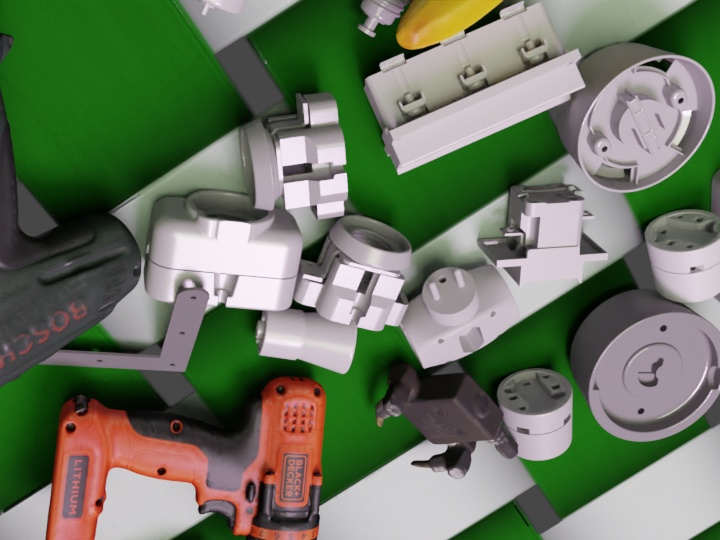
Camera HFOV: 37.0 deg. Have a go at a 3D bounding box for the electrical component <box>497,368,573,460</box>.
[{"bbox_3d":[0.132,0.109,0.805,0.055,0.055,0.047,-15,122,-6],"label":"electrical component"}]

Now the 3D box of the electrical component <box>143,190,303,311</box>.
[{"bbox_3d":[-0.088,-0.014,0.692,0.095,0.053,0.059,6,114,-16],"label":"electrical component"}]

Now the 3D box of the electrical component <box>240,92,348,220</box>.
[{"bbox_3d":[-0.043,-0.069,0.675,0.057,0.058,0.078,-9,117,-12],"label":"electrical component"}]

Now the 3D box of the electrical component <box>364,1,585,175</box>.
[{"bbox_3d":[0.068,-0.115,0.671,0.121,0.078,0.063,-24,89,-1],"label":"electrical component"}]

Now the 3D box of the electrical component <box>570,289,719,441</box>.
[{"bbox_3d":[0.209,0.065,0.799,0.108,0.060,0.108,-5,116,-11],"label":"electrical component"}]

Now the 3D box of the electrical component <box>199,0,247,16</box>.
[{"bbox_3d":[-0.074,-0.185,0.620,0.040,0.040,0.078,21,109,-22],"label":"electrical component"}]

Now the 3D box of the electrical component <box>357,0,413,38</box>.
[{"bbox_3d":[0.024,-0.177,0.647,0.040,0.040,0.078,25,107,-23],"label":"electrical component"}]

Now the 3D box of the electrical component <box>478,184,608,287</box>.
[{"bbox_3d":[0.127,-0.026,0.746,0.081,0.042,0.063,-4,112,-12],"label":"electrical component"}]

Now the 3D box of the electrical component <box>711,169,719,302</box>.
[{"bbox_3d":[0.304,-0.020,0.782,0.078,0.057,0.113,-12,118,-8],"label":"electrical component"}]

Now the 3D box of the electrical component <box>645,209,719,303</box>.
[{"bbox_3d":[0.236,-0.009,0.773,0.055,0.055,0.047,-20,122,-4],"label":"electrical component"}]

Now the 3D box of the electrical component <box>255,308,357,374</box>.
[{"bbox_3d":[-0.039,0.045,0.741,0.065,0.044,0.044,9,113,-13],"label":"electrical component"}]

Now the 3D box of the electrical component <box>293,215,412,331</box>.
[{"bbox_3d":[0.000,0.000,0.719,0.078,0.058,0.057,14,114,-20],"label":"electrical component"}]

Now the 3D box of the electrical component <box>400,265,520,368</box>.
[{"bbox_3d":[0.065,0.024,0.742,0.077,0.043,0.079,-27,147,-1],"label":"electrical component"}]

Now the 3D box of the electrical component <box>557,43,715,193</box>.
[{"bbox_3d":[0.181,-0.100,0.709,0.099,0.064,0.099,-6,117,-11],"label":"electrical component"}]
